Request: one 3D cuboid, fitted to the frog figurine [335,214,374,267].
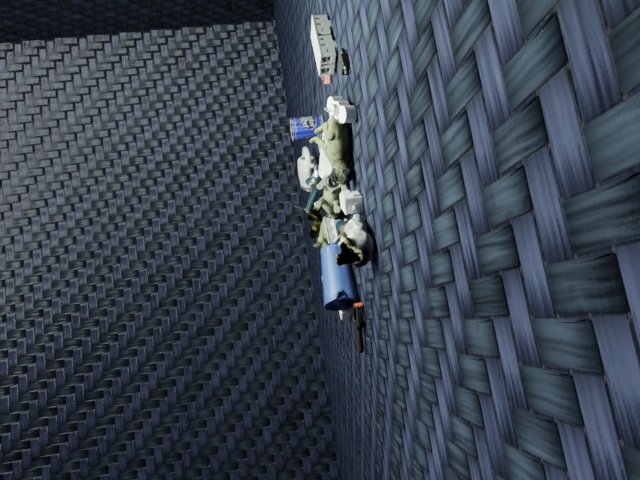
[{"bbox_3d":[0.121,0.000,1.579,0.163,0.123,0.134,-53,-40,-44],"label":"frog figurine"}]

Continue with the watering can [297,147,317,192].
[{"bbox_3d":[-0.056,-0.346,2.626,0.354,0.104,0.220,-108,11,-63],"label":"watering can"}]

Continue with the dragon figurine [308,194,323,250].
[{"bbox_3d":[0.007,-0.120,2.387,0.246,0.122,0.405,-91,-4,-74],"label":"dragon figurine"}]
